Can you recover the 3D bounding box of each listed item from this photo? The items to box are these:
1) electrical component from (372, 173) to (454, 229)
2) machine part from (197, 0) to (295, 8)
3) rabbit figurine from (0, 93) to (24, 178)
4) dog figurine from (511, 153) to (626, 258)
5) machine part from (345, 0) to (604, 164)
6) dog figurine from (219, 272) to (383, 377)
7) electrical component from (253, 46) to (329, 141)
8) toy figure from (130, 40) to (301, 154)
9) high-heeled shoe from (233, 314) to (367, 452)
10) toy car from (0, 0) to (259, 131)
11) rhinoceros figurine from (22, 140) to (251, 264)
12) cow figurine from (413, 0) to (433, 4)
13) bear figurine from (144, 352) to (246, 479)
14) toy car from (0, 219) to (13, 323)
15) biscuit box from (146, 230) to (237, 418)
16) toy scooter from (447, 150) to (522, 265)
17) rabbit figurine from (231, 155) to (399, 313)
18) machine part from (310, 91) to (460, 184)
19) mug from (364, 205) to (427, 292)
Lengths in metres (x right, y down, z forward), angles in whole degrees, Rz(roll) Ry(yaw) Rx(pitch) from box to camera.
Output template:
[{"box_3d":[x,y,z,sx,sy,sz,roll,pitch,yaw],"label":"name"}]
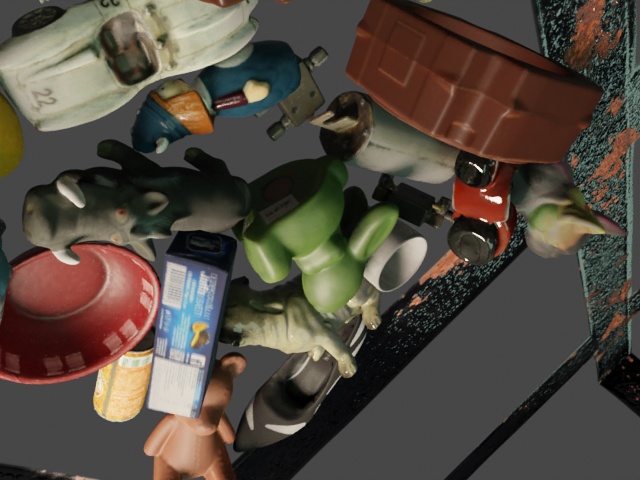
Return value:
[{"box_3d":[0.119,-0.050,0.677,0.078,0.102,0.045,-34,149,-56],"label":"electrical component"},{"box_3d":[-0.028,-0.216,0.347,0.179,0.180,0.056,-32,142,-14],"label":"machine part"},{"box_3d":[-0.274,-0.074,0.326,0.173,0.122,0.162,-17,125,-49],"label":"rabbit figurine"},{"box_3d":[0.302,-0.087,0.701,0.108,0.219,0.191,4,121,-46],"label":"dog figurine"},{"box_3d":[0.142,-0.154,0.517,0.201,0.201,0.087,-5,129,-38],"label":"machine part"},{"box_3d":[-0.029,0.066,0.658,0.190,0.121,0.172,30,68,-32],"label":"dog figurine"},{"box_3d":[-0.023,-0.143,0.526,0.094,0.021,0.063,-43,141,-3],"label":"electrical component"},{"box_3d":[-0.092,-0.122,0.456,0.154,0.064,0.057,-28,98,-15],"label":"toy figure"},{"box_3d":[-0.024,0.193,0.753,0.249,0.086,0.145,-44,165,-29],"label":"high-heeled shoe"},{"box_3d":[-0.134,-0.150,0.399,0.202,0.056,0.073,-31,139,-15],"label":"toy car"},{"box_3d":[-0.148,-0.028,0.452,0.190,0.112,0.073,-8,131,-46],"label":"rhinoceros figurine"},{"box_3d":[0.075,-0.260,0.477,0.167,0.068,0.098,-17,139,-27],"label":"cow figurine"},{"box_3d":[-0.149,0.239,0.672,0.120,0.132,0.195,1,130,-27],"label":"bear figurine"},{"box_3d":[-0.283,0.051,0.368,0.162,0.109,0.102,-12,120,11],"label":"toy car"},{"box_3d":[-0.131,0.086,0.544,0.059,0.063,0.202,14,119,-5],"label":"biscuit box"},{"box_3d":[0.208,-0.066,0.646,0.135,0.075,0.183,-49,143,-33],"label":"toy scooter"},{"box_3d":[-0.001,-0.002,0.580,0.159,0.121,0.170,-39,130,-13],"label":"rabbit figurine"},{"box_3d":[0.085,-0.110,0.605,0.243,0.079,0.079,3,121,-42],"label":"machine part"},{"box_3d":[0.074,-0.002,0.666,0.109,0.107,0.080,-13,134,-44],"label":"mug"}]
